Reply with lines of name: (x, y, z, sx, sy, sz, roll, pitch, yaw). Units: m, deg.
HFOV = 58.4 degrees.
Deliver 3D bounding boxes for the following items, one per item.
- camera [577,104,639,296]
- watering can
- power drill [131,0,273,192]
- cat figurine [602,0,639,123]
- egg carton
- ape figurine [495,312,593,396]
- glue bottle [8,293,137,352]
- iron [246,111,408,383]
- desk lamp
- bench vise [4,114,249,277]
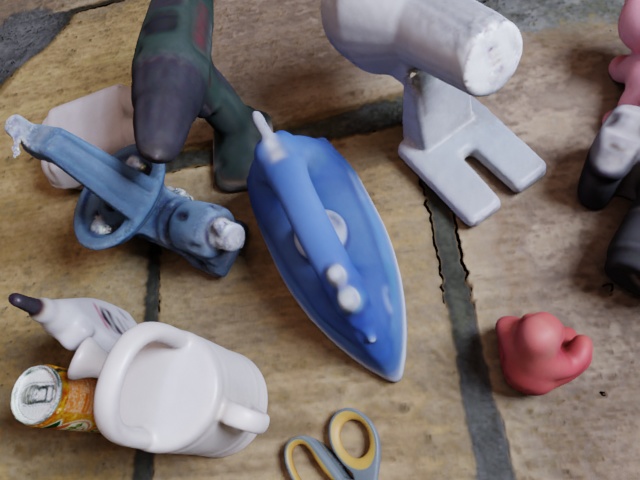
camera: (0.283, -0.030, 0.478, 0.142, 0.101, 0.137, 29, 79, 24)
watering can: (-0.130, 0.127, 0.481, 0.172, 0.194, 0.101, -8, 66, 13)
power drill: (-0.114, -0.136, 0.575, 0.075, 0.209, 0.229, -12, 66, 11)
cat figurine: (0.304, -0.174, 0.521, 0.067, 0.118, 0.128, 5, 70, 18)
egg carton: (-0.263, -0.121, 0.690, 0.150, 0.069, 0.107, -18, 65, 8)
ape figurine: (0.179, 0.085, 0.466, 0.077, 0.092, 0.076, 36, 82, 25)
glue bottle: (-0.225, 0.080, 0.539, 0.037, 0.173, 0.078, -44, 64, -4)
iron: (0.005, 0.002, 0.522, 0.118, 0.142, 0.258, -29, 64, 3)
desk lamp: (0.108, -0.148, 0.513, 0.118, 0.214, 0.202, -38, 63, -1)
bench vise: (-0.172, -0.051, 0.551, 0.207, 0.220, 0.121, 0, 69, 16)
